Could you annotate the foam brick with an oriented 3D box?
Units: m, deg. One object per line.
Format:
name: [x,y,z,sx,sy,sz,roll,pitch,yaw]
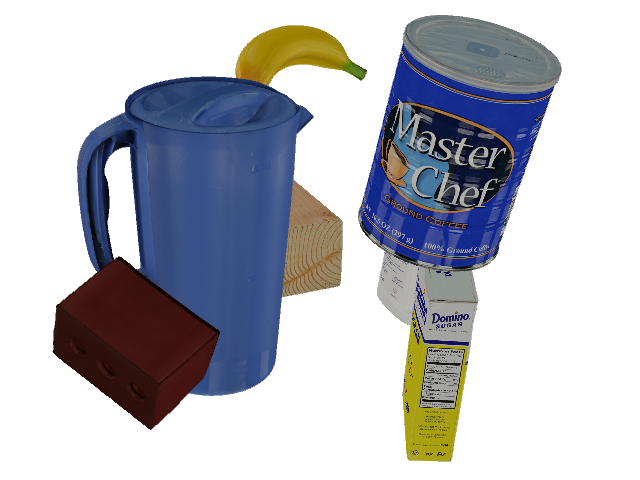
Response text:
foam brick: [-0.107,0.059,0.614,0.078,0.053,0.051,35,49,13]

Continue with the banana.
banana: [-0.027,-0.170,0.985,0.070,0.037,0.197,38,31,20]

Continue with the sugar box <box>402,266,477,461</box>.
sugar box: [0.099,0.095,0.915,0.048,0.176,0.093,1,33,0]

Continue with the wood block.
wood block: [-0.056,-0.016,1.342,0.090,0.090,0.206,-10,26,-23]

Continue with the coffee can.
coffee can: [0.090,-0.065,0.713,0.102,0.140,0.103,9,32,-6]

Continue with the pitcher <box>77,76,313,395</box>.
pitcher: [-0.096,0.000,0.851,0.149,0.243,0.144,9,26,13]

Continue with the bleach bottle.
bleach bottle: [0.124,-0.036,1.219,0.068,0.251,0.103,0,21,-23]
